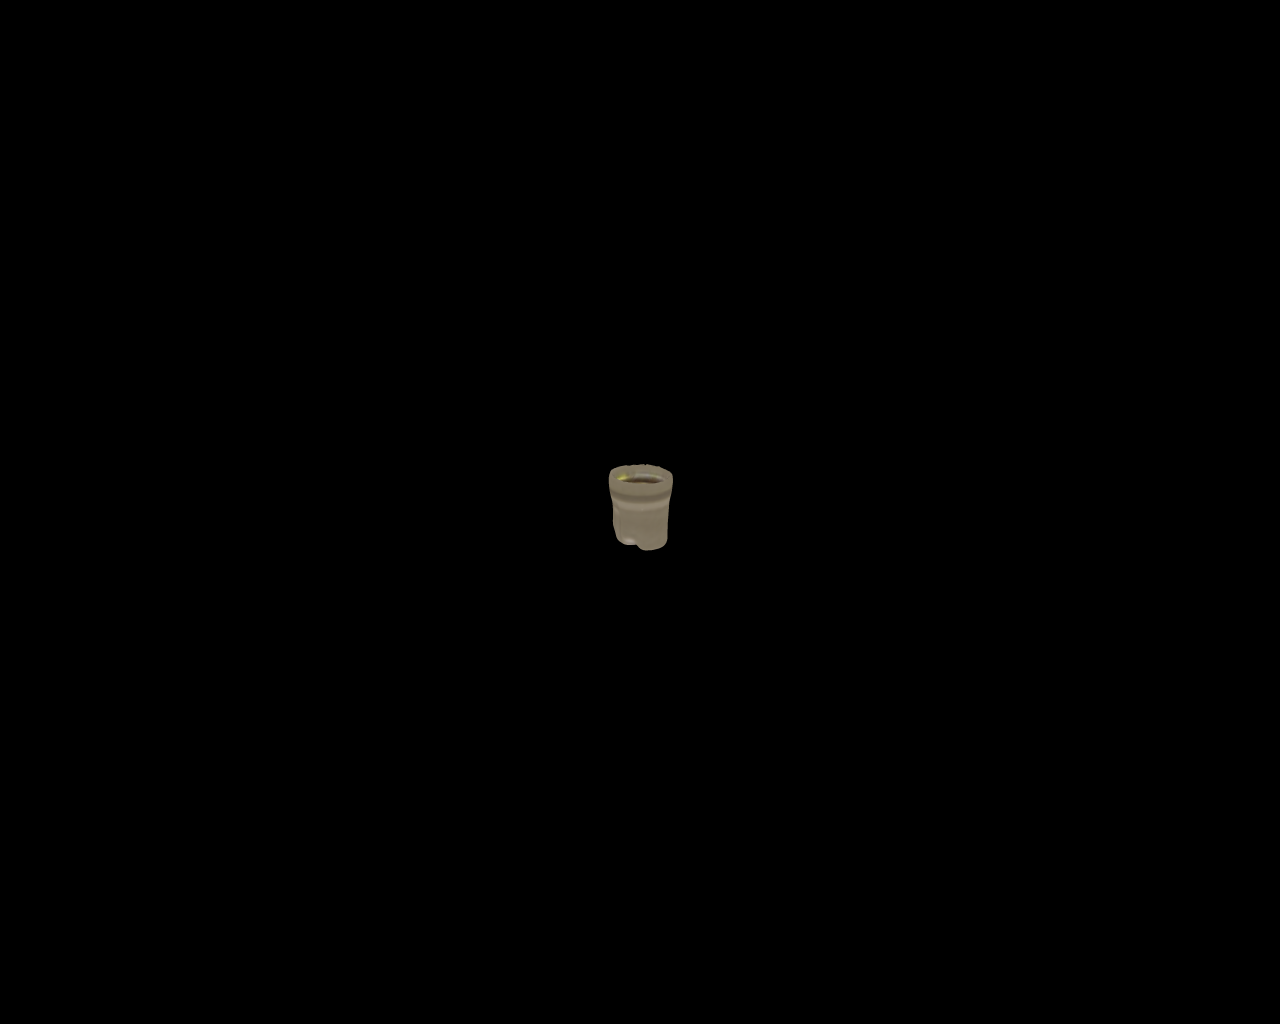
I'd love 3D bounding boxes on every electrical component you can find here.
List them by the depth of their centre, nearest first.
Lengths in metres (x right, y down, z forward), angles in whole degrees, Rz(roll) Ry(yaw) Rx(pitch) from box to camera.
[{"bbox_3d":[0.001,-0.003,0.650,0.040,0.046,0.040,0,20,0],"label":"electrical component"}]
